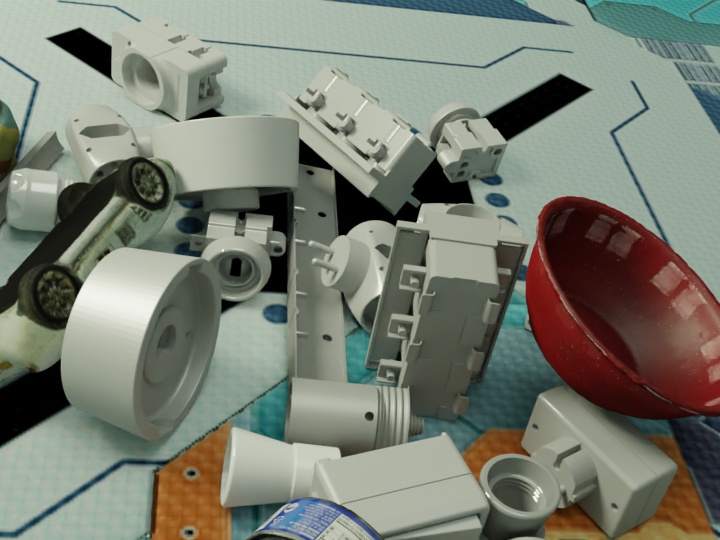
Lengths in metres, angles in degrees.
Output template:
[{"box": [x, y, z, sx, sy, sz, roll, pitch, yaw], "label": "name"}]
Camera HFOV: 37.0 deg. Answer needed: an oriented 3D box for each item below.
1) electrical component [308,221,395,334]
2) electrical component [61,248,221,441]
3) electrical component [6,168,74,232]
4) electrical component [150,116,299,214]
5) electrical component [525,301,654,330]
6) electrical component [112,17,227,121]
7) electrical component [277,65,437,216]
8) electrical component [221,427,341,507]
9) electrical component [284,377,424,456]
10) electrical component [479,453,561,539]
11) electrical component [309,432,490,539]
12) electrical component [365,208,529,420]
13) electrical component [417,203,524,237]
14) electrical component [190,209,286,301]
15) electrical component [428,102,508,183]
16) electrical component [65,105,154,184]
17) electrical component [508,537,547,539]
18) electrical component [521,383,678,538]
[{"box": [0.000, 0.000, 0.738, 0.079, 0.043, 0.077, 20, 33, -27], "label": "electrical component"}, {"box": [-0.131, 0.039, 0.623, 0.060, 0.108, 0.108, 14, 38, 14], "label": "electrical component"}, {"box": [-0.216, -0.048, 0.757, 0.062, 0.043, 0.043, 5, 38, -20], "label": "electrical component"}, {"box": [-0.095, -0.072, 0.778, 0.108, 0.060, 0.108, -5, 0, 0], "label": "electrical component"}, {"box": [0.175, 0.024, 0.749, 0.096, 0.061, 0.061, 28, 41, 20], "label": "electrical component"}, {"box": [-0.166, -0.170, 0.915, 0.089, 0.050, 0.056, 32, 43, 23], "label": "electrical component"}, {"box": [-0.001, -0.107, 0.857, 0.121, 0.063, 0.079, 43, 8, 34], "label": "electrical component"}, {"box": [-0.042, 0.113, 0.602, 0.065, 0.044, 0.044, 8, 38, -11], "label": "electrical component"}, {"box": [-0.003, 0.089, 0.639, 0.081, 0.043, 0.043, 6, 39, -7], "label": "electrical component"}, {"box": [0.082, 0.136, 0.592, 0.045, 0.055, 0.045, 7, 39, -5], "label": "electrical component"}, {"box": [0.013, 0.136, 0.569, 0.096, 0.061, 0.061, -8, 42, -23], "label": "electrical component"}, {"box": [0.051, 0.031, 0.661, 0.079, 0.121, 0.063, 8, 41, -5], "label": "electrical component"}, {"box": [0.074, -0.008, 0.778, 0.077, 0.044, 0.079, 14, 39, 4], "label": "electrical component"}, {"box": [-0.085, -0.011, 0.742, 0.066, 0.048, 0.055, 6, 31, -6], "label": "electrical component"}, {"box": [0.088, -0.108, 0.905, 0.066, 0.048, 0.055, -10, 51, -25], "label": "electrical component"}, {"box": [-0.176, -0.089, 0.817, 0.079, 0.043, 0.077, -10, 43, -24], "label": "electrical component"}, {"box": [0.071, 0.178, 0.545, 0.079, 0.044, 0.077, 5, 39, -7], "label": "electrical component"}, {"box": [0.126, 0.116, 0.634, 0.076, 0.047, 0.083, -18, 47, -32], "label": "electrical component"}]
